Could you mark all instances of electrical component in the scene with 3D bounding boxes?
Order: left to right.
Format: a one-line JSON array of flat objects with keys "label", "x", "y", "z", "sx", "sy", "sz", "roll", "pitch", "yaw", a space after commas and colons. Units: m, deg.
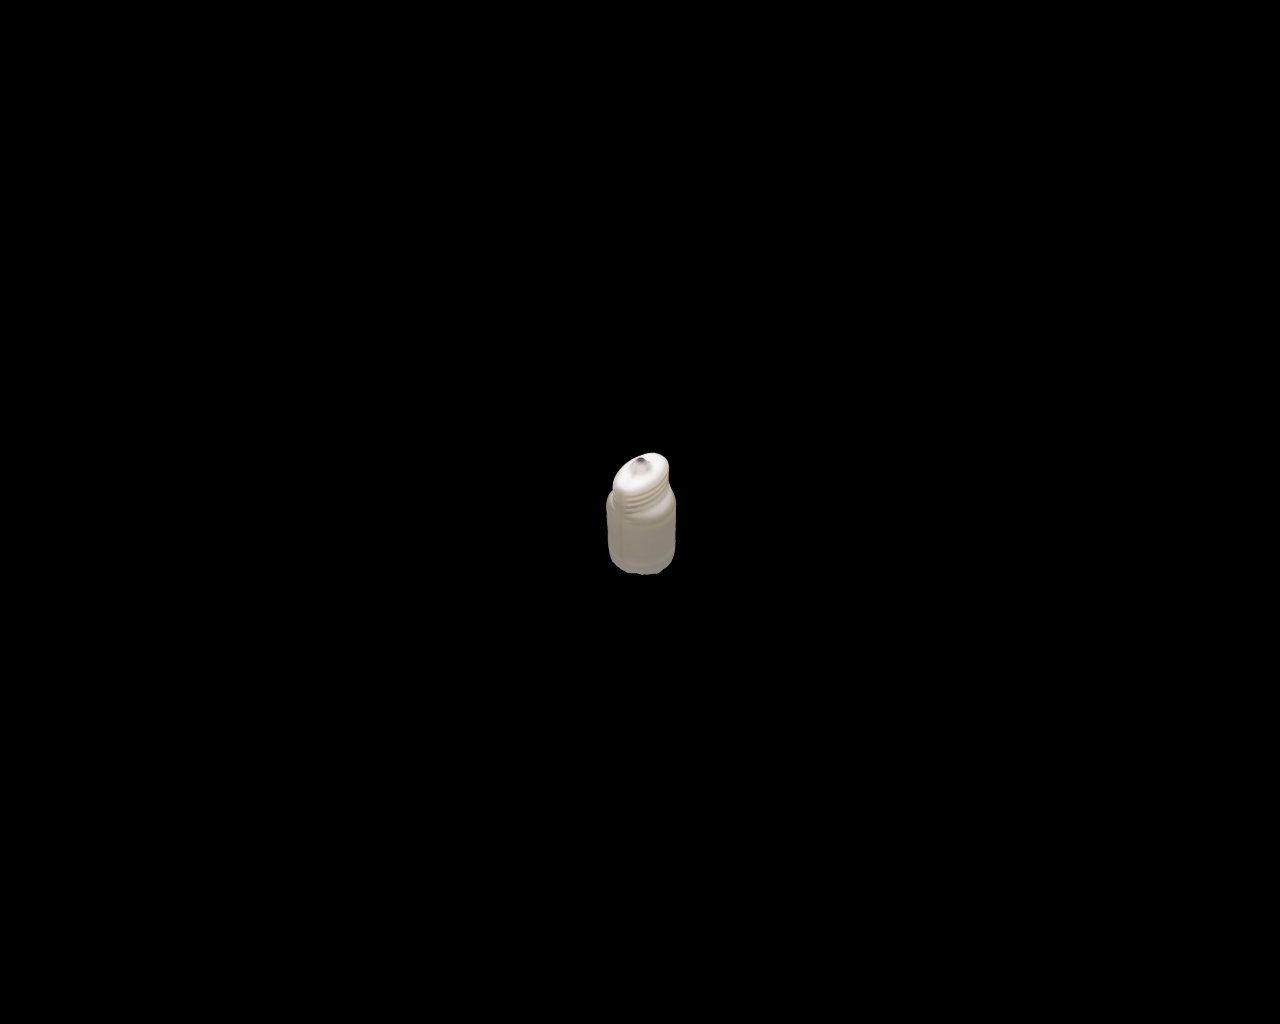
[{"label": "electrical component", "x": 0.001, "y": -0.003, "z": 0.650, "sx": 0.043, "sy": 0.080, "sz": 0.043, "roll": 0, "pitch": 44, "yaw": 0}]
